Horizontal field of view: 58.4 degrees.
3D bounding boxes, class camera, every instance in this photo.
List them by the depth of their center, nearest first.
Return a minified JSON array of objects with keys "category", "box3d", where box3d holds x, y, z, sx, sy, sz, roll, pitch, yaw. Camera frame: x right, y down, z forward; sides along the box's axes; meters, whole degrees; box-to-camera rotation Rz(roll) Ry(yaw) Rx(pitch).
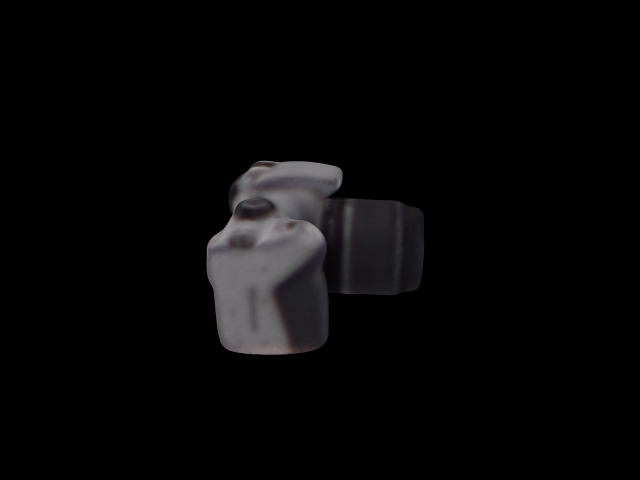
[{"category":"camera","box3d":[0.004,0.001,0.400,0.136,0.101,0.143,2,24,5]}]
